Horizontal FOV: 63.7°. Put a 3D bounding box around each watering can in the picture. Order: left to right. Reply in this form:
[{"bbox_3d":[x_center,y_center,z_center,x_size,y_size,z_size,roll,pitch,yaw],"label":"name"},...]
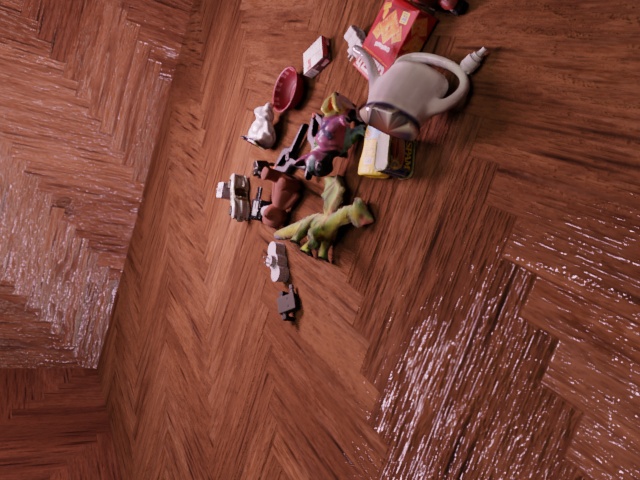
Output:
[{"bbox_3d":[0.171,-0.353,1.203,0.351,0.102,0.226,26,75,34],"label":"watering can"}]

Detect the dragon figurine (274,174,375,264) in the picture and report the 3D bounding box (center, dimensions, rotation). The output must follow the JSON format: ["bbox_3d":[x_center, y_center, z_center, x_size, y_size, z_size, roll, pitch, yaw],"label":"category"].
[{"bbox_3d":[0.004,-0.074,1.477,0.413,0.121,0.244,20,80,54],"label":"dragon figurine"}]

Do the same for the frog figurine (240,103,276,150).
[{"bbox_3d":[-0.199,-0.411,1.853,0.159,0.122,0.138,-60,21,0],"label":"frog figurine"}]
